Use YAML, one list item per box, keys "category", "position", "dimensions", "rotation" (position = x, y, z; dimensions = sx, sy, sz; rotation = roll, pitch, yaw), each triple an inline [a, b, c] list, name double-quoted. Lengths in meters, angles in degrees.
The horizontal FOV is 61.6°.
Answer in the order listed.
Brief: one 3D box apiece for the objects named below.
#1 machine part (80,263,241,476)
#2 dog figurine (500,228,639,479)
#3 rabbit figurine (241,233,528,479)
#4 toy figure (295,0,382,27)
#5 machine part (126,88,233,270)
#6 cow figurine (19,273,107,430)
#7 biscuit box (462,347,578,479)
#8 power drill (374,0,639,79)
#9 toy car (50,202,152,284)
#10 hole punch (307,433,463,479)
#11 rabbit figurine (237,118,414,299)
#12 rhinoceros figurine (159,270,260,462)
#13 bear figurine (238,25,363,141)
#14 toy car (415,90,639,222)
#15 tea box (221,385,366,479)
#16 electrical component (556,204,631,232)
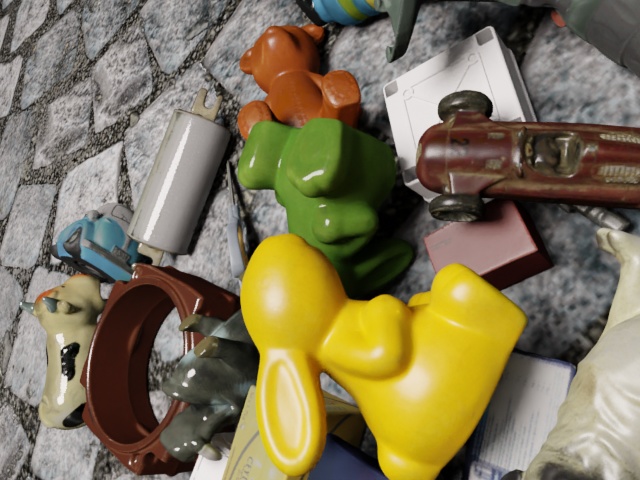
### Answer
- category: "machine part"
  position: [-0.176, 0.138, 0.603]
  dimensions: [0.202, 0.087, 0.201]
  rotation: [19, 88, 39]
- category: "dog figurine"
  position: [0.205, 0.106, 0.291]
  dimensions: [0.172, 0.121, 0.190]
  rotation: [17, 96, 8]
- category: "rabbit figurine"
  position: [0.018, 0.071, 0.359]
  dimensions: [0.173, 0.122, 0.162]
  rotation: [34, 83, 2]
- category: "toy figure"
  position: [0.061, -0.270, 0.545]
  dimensions: [0.180, 0.089, 0.082]
  rotation: [-11, 68, 45]
- category: "machine part"
  position: [-0.175, -0.071, 0.672]
  dimensions: [0.079, 0.079, 0.243]
  rotation: [20, 89, 40]
- category: "cow figurine"
  position: [-0.313, 0.139, 0.684]
  dimensions: [0.086, 0.127, 0.195]
  rotation: [-9, 74, 33]
- category: "biscuit box"
  position: [0.132, 0.177, 0.362]
  dimensions: [0.059, 0.062, 0.202]
  rotation: [9, 83, 39]
- category: "power drill"
  position: [0.149, -0.182, 0.394]
  dimensions: [0.207, 0.085, 0.232]
  rotation: [-8, 59, -1]
- category: "toy car"
  position: [-0.288, 0.002, 0.734]
  dimensions: [0.162, 0.109, 0.103]
  rotation: [0, 53, 50]
- category: "hole punch"
  position: [0.036, 0.208, 0.377]
  dimensions: [0.116, 0.092, 0.142]
  rotation: [156, 133, -80]
- category: "rabbit figurine"
  position: [-0.001, -0.001, 0.458]
  dimensions: [0.121, 0.159, 0.170]
  rotation: [11, 88, 40]
- category: "rhinoceros figurine"
  position: [-0.077, 0.113, 0.498]
  dimensions: [0.190, 0.112, 0.073]
  rotation: [-48, 33, -19]
- category: "bear figurine"
  position: [-0.029, -0.167, 0.558]
  dimensions: [0.120, 0.131, 0.196]
  rotation: [-17, 68, 4]
- category: "toy car"
  position: [0.165, -0.052, 0.358]
  dimensions: [0.202, 0.053, 0.089]
  rotation: [7, 78, 17]
- category: "tea box"
  position: [-0.031, 0.216, 0.456]
  dimensions: [0.068, 0.098, 0.169]
  rotation: [12, 86, 41]
- category: "electrical component"
  position: [0.202, -0.048, 0.401]
  dimensions: [0.063, 0.021, 0.094]
  rotation: [-51, 53, 15]
